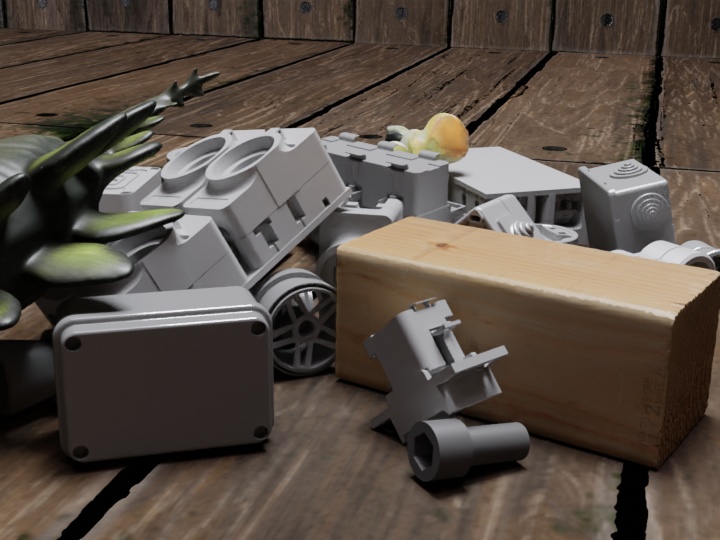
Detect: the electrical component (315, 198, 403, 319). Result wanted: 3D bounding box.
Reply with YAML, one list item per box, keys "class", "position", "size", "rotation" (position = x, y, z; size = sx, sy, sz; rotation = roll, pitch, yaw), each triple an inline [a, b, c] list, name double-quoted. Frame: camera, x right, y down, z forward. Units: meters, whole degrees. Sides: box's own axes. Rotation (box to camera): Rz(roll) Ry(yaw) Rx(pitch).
- class: "electrical component"
  position: [0.000, 0.000, 0.739]
  size: [0.050, 0.089, 0.055]
  rotation: [4, 18, 10]

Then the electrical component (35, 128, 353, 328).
- class: "electrical component"
  position: [-0.110, -0.022, 0.694]
  size: [0.105, 0.060, 0.186]
  rotation: [7, 43, 49]

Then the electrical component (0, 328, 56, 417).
- class: "electrical component"
  position: [-0.183, 0.057, 0.622]
  size: [0.055, 0.045, 0.045]
  rotation: [-11, 21, -35]

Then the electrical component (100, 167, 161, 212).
- class: "electrical component"
  position: [-0.222, -0.052, 0.948]
  size: [0.078, 0.057, 0.113]
  rotation: [2, 17, 3]

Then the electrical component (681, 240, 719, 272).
- class: "electrical component"
  position: [0.270, -0.001, 0.840]
  size: [0.044, 0.044, 0.065]
  rotation: [0, 13, -2]

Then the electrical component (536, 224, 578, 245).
- class: "electrical component"
  position: [0.140, -0.006, 0.838]
  size: [0.055, 0.047, 0.055]
  rotation: [1, 17, 0]

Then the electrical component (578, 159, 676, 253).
- class: "electrical component"
  position: [0.214, -0.036, 0.856]
  size: [0.048, 0.099, 0.099]
  rotation: [-13, 18, 0]

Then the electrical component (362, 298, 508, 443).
- class: "electrical component"
  position: [0.037, 0.054, 0.592]
  size: [0.042, 0.063, 0.081]
  rotation: [-13, -20, -40]

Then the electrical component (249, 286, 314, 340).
- class: "electrical component"
  position: [-0.062, 0.028, 0.720]
  size: [0.055, 0.045, 0.045]
  rotation: [-4, 18, -16]

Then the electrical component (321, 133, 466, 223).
- class: "electrical component"
  position: [0.009, -0.062, 0.817]
  size: [0.121, 0.063, 0.079]
  rotation: [18, 27, 38]

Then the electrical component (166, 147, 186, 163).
- class: "electrical component"
  position: [-0.132, -0.082, 1.043]
  size: [0.108, 0.060, 0.108]
  rotation: [1, 17, 0]

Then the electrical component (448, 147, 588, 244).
- class: "electrical component"
  position: [0.123, -0.066, 1.004]
  size: [0.105, 0.060, 0.186]
  rotation: [-5, 18, -19]

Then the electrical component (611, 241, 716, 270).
- class: "electrical component"
  position: [0.183, 0.011, 0.778]
  size: [0.138, 0.052, 0.074]
  rotation: [-10, 21, -31]

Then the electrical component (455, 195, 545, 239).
- class: "electrical component"
  position: [0.089, -0.007, 0.740]
  size: [0.096, 0.061, 0.061]
  rotation: [-40, -10, 37]

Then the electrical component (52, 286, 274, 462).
- class: "electrical component"
  position: [-0.105, 0.055, 0.579]
  size: [0.113, 0.078, 0.057]
  rotation: [-4, 15, -16]
